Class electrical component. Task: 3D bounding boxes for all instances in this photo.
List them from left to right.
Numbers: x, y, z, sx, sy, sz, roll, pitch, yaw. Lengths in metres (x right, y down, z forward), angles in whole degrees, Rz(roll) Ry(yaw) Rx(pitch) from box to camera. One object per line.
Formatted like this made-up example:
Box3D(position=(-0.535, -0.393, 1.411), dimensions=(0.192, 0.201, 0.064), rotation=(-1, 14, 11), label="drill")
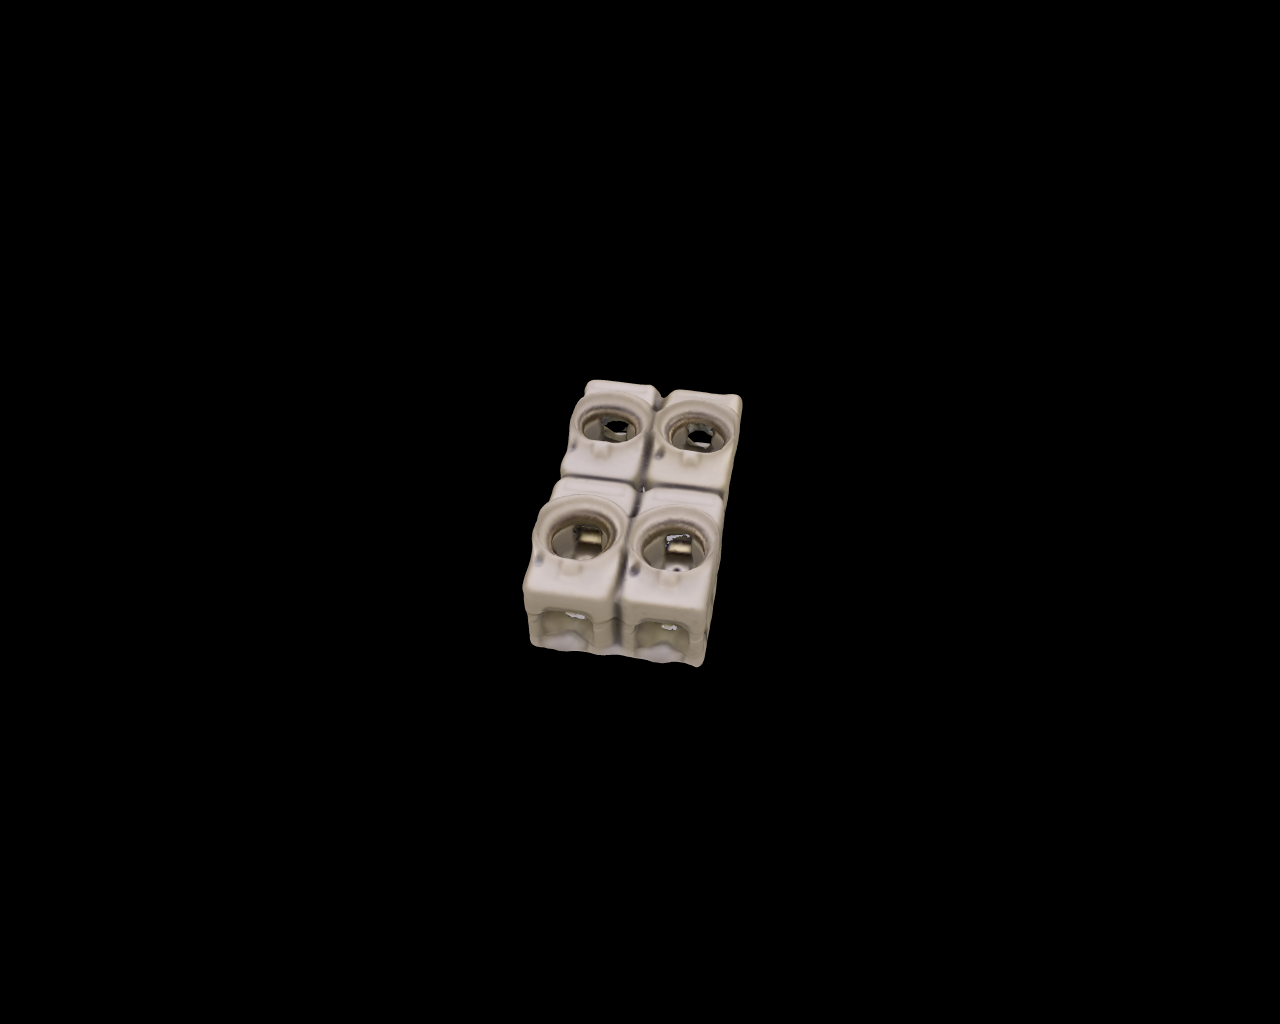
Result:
Box3D(position=(0.001, -0.003, 0.650), dimensions=(0.105, 0.186, 0.060), rotation=(7, -43, 7), label="electrical component")
